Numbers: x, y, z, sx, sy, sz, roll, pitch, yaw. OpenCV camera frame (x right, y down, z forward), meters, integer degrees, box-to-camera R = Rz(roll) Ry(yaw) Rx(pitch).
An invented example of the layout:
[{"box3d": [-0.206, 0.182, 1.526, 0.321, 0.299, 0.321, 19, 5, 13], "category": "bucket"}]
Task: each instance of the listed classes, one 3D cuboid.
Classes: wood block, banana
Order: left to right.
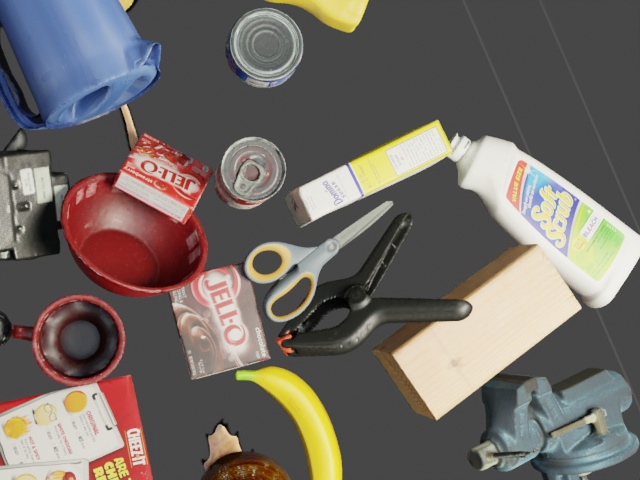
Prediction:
[{"box3d": [-0.019, 0.215, 1.177, 0.069, 0.037, 0.198, -30, 88, -6], "category": "banana"}, {"box3d": [0.174, 0.100, 1.193, 0.206, 0.090, 0.091, -35, 94, -11], "category": "wood block"}]

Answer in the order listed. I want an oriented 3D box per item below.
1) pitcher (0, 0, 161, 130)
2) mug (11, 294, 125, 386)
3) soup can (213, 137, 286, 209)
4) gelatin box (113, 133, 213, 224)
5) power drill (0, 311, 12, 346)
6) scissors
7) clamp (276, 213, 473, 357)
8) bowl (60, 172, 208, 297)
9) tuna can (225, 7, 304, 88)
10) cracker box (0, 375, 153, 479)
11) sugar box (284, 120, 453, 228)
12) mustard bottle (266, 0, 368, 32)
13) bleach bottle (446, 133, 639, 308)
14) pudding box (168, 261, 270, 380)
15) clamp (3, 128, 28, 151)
[{"box3d": [-0.286, -0.243, 1.121, 0.149, 0.145, 0.243, -26, 88, -23], "category": "pitcher"}, {"box3d": [-0.264, 0.103, 1.117, 0.117, 0.081, 0.093, 5, 85, -10], "category": "mug"}, {"box3d": [-0.078, -0.070, 1.152, 0.068, 0.102, 0.068, 1, 86, -11], "category": "soup can"}, {"box3d": [-0.168, -0.068, 1.153, 0.089, 0.030, 0.073, 28, 41, -7], "category": "gelatin box"}, {"box3d": [-0.436, 0.120, 1.099, 0.184, 0.057, 0.187, 27, 79, -4], "category": "power drill"}, {"box3d": [-0.008, 0.001, 1.185, 0.096, 0.016, 0.201, 41, 70, -10], "category": "scissors"}, {"box3d": [0.046, 0.061, 1.178, 0.210, 0.036, 0.164, -24, 46, 5], "category": "clamp"}, {"box3d": [-0.202, 0.006, 1.125, 0.162, 0.055, 0.162, 19, 42, -19], "category": "bowl"}, {"box3d": [-0.062, -0.216, 1.199, 0.086, 0.034, 0.086, 1, 86, -11], "category": "tuna can"}, {"box3d": [-0.281, 0.245, 1.087, 0.213, 0.072, 0.164, -11, 64, -11], "category": "cracker box"}, {"box3d": [0.051, -0.072, 1.180, 0.176, 0.093, 0.048, -24, 90, -11], "category": "sugar box"}, {"box3d": [-0.034, -0.311, 1.198, 0.191, 0.058, 0.096, 20, 82, -8], "category": "mustard bottle"}, {"box3d": [0.246, -0.033, 1.230, 0.251, 0.068, 0.102, 35, 81, -4], "category": "bleach bottle"}, {"box3d": [-0.112, 0.087, 1.167, 0.090, 0.039, 0.113, -14, 89, -11], "category": "pudding box"}, {"box3d": [-0.366, -0.046, 1.131, 0.120, 0.039, 0.171, -6, 93, -16], "category": "clamp"}]
